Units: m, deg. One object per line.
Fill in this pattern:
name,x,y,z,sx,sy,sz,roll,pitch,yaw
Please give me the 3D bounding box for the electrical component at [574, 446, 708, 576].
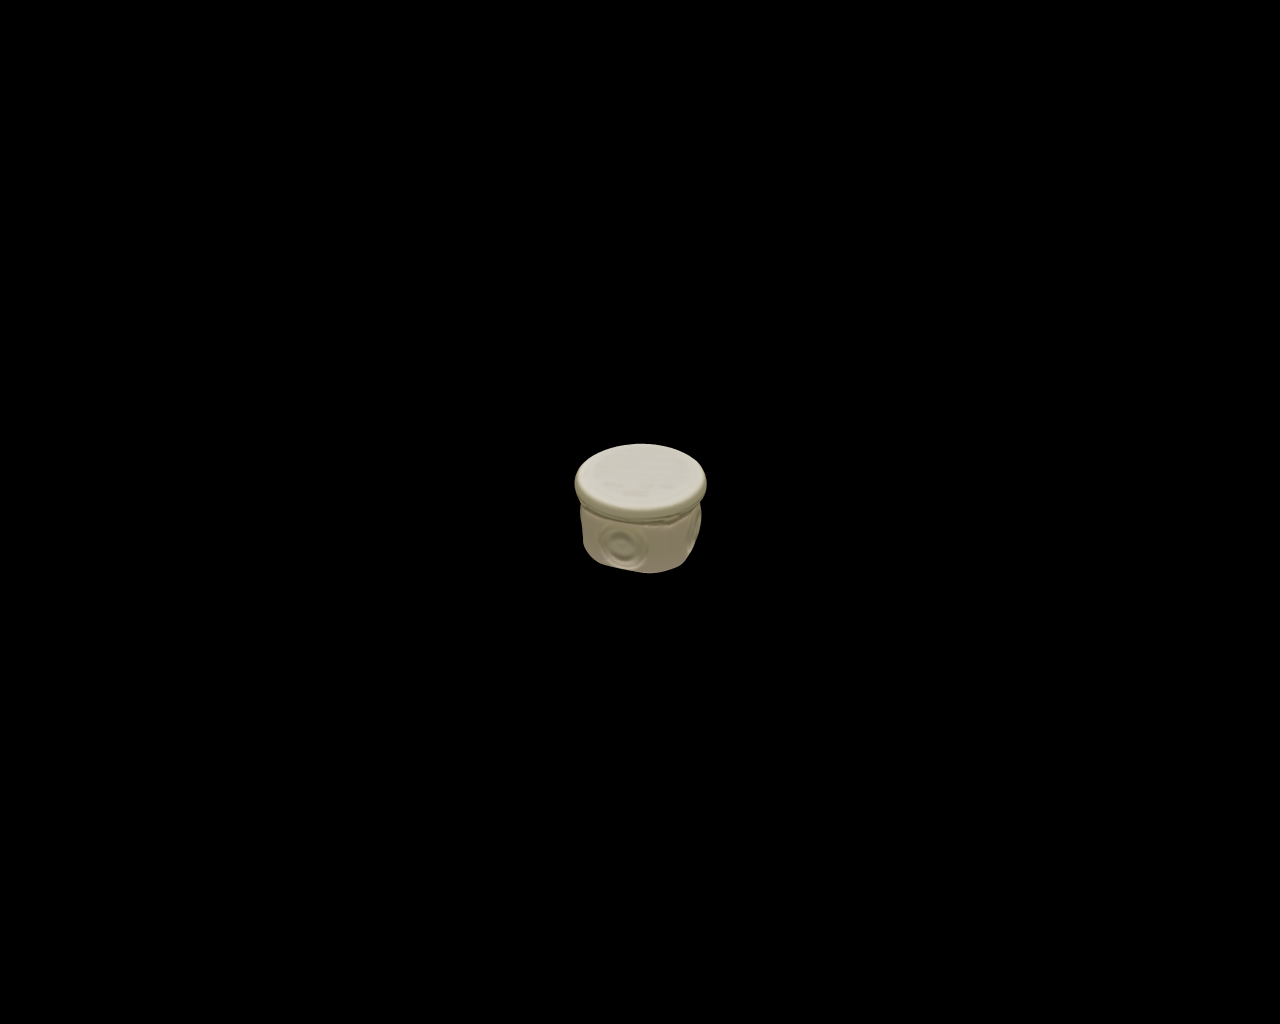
electrical component,0.001,-0.003,0.650,0.080,0.050,0.080,0,33,0
